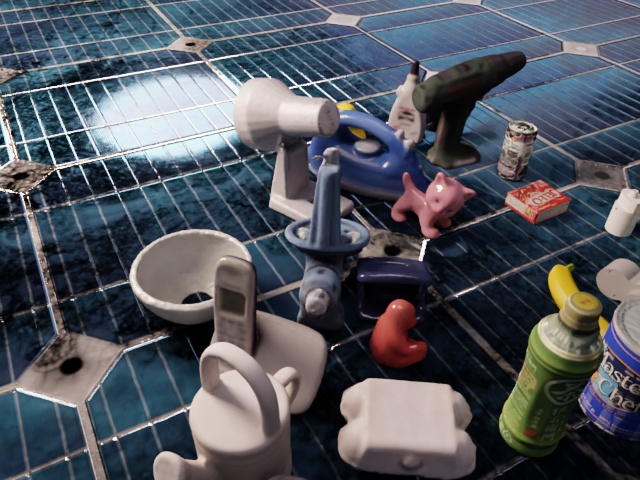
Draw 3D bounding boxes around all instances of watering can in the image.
[{"bbox_3d":[-0.082,0.184,0.569,0.100,0.194,0.173,13,41,13],"label":"watering can"}]

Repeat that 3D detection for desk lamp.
[{"bbox_3d":[-0.040,-0.154,0.967,0.202,0.214,0.118,27,46,28],"label":"desk lamp"}]

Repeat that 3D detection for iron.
[{"bbox_3d":[0.094,-0.166,1.044,0.257,0.141,0.119,22,43,23],"label":"iron"}]

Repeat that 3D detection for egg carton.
[{"bbox_3d":[0.096,0.213,0.640,0.150,0.069,0.107,4,39,2],"label":"egg carton"}]

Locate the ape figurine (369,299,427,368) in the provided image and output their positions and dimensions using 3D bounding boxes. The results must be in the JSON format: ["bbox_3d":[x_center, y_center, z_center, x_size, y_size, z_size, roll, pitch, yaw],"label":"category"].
[{"bbox_3d":[0.102,0.116,0.741,0.076,0.092,0.077,-7,40,-10],"label":"ape figurine"}]

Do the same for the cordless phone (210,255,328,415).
[{"bbox_3d":[-0.063,0.108,0.669,0.147,0.185,0.094,13,41,13],"label":"cordless phone"}]

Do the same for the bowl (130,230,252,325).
[{"bbox_3d":[-0.176,0.063,0.807,0.167,0.075,0.167,1,39,-1],"label":"bowl"}]

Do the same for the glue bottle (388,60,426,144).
[{"bbox_3d":[0.183,-0.283,1.165,0.078,0.173,0.037,12,41,12],"label":"glue bottle"}]

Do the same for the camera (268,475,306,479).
[{"bbox_3d":[-0.072,0.277,0.531,0.136,0.101,0.143,20,43,21],"label":"camera"}]

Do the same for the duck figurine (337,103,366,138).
[{"bbox_3d":[0.045,-0.238,1.174,0.104,0.086,0.077,-2,40,-4],"label":"duck figurine"}]

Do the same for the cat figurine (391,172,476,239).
[{"bbox_3d":[0.187,-0.071,0.952,0.127,0.118,0.067,29,47,29],"label":"cat figurine"}]

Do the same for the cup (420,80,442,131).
[{"bbox_3d":[0.234,-0.285,1.232,0.118,0.095,0.091,-6,40,-10],"label":"cup"}]

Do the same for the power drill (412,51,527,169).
[{"bbox_3d":[0.279,-0.250,1.101,0.230,0.208,0.075,-15,42,-19],"label":"power drill"}]

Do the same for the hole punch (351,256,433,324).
[{"bbox_3d":[0.100,0.055,0.815,0.108,0.091,0.101,3,39,2],"label":"hole punch"}]

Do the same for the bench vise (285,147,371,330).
[{"bbox_3d":[0.019,0.002,0.775,0.121,0.220,0.207,-7,40,-10],"label":"bench vise"}]
